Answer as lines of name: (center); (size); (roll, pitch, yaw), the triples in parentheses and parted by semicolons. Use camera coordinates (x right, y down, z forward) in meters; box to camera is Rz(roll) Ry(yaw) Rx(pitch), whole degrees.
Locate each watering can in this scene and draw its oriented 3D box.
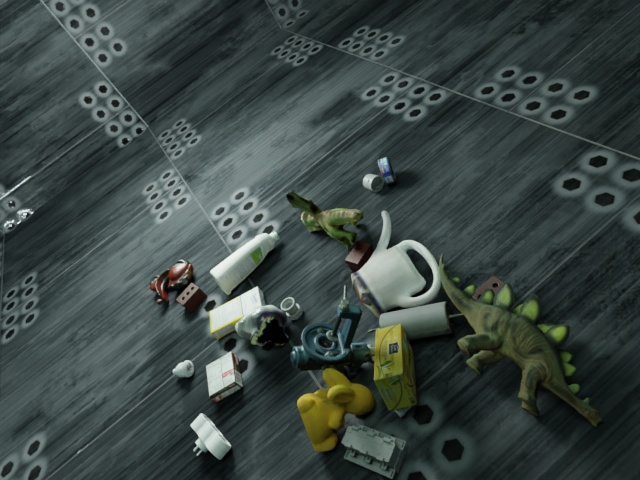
watering can: (0.182, 0.069, 1.398); (0.224, 0.102, 0.355); (-33, 42, 1)

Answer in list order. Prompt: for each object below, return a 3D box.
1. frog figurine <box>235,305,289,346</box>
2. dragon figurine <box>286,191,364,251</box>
frog figurine: (-0.174, 0.234, 1.471); (0.138, 0.121, 0.160); (-16, 20, -30)
dragon figurine: (0.005, -0.077, 1.528); (0.243, 0.405, 0.123); (23, 77, 3)
